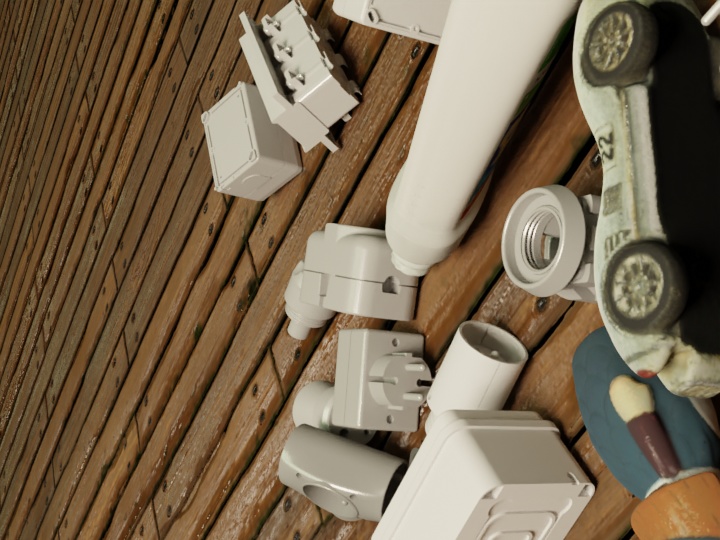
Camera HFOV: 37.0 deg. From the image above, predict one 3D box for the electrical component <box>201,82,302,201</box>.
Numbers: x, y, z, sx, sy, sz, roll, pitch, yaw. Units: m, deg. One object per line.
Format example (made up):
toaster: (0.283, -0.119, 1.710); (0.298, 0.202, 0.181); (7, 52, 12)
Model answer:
electrical component: (-0.094, -0.117, 0.950); (0.062, 0.061, 0.096); (-33, 60, 38)

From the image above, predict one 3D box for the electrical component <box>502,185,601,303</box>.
electrical component: (0.111, -0.013, 0.556); (0.078, 0.057, 0.058); (-9, 75, 61)

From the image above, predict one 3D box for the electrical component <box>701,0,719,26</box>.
electrical component: (0.181, -0.132, 0.465); (0.079, 0.043, 0.077); (-50, 40, 27)

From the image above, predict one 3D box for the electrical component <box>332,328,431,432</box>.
electrical component: (0.021, 0.073, 0.710); (0.077, 0.047, 0.065); (-7, 77, 61)

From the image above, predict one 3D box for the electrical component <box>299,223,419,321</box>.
electrical component: (0.000, 0.000, 0.760); (0.095, 0.054, 0.059); (9, 92, 62)

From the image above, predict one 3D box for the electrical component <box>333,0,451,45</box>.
electrical component: (0.026, -0.190, 0.715); (0.061, 0.096, 0.061); (41, 119, 58)

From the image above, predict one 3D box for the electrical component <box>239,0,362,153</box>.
electrical component: (-0.049, -0.162, 0.873); (0.063, 0.079, 0.121); (-37, 45, 14)

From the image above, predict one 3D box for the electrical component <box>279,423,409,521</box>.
electrical component: (-0.008, 0.146, 0.732); (0.044, 0.077, 0.079); (-61, -25, -29)

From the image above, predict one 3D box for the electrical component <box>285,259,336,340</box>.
electrical component: (-0.038, 0.025, 0.837); (0.062, 0.043, 0.043); (-66, 32, 29)

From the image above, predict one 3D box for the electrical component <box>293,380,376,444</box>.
electrical component: (-0.017, 0.104, 0.777); (0.055, 0.045, 0.045); (2, 85, 61)

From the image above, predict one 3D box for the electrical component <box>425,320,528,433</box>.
electrical component: (0.063, 0.075, 0.637); (0.043, 0.043, 0.081); (57, 132, 51)

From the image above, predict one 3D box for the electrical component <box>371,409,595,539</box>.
electrical component: (0.063, 0.134, 0.586); (0.057, 0.078, 0.113); (58, 133, 46)
